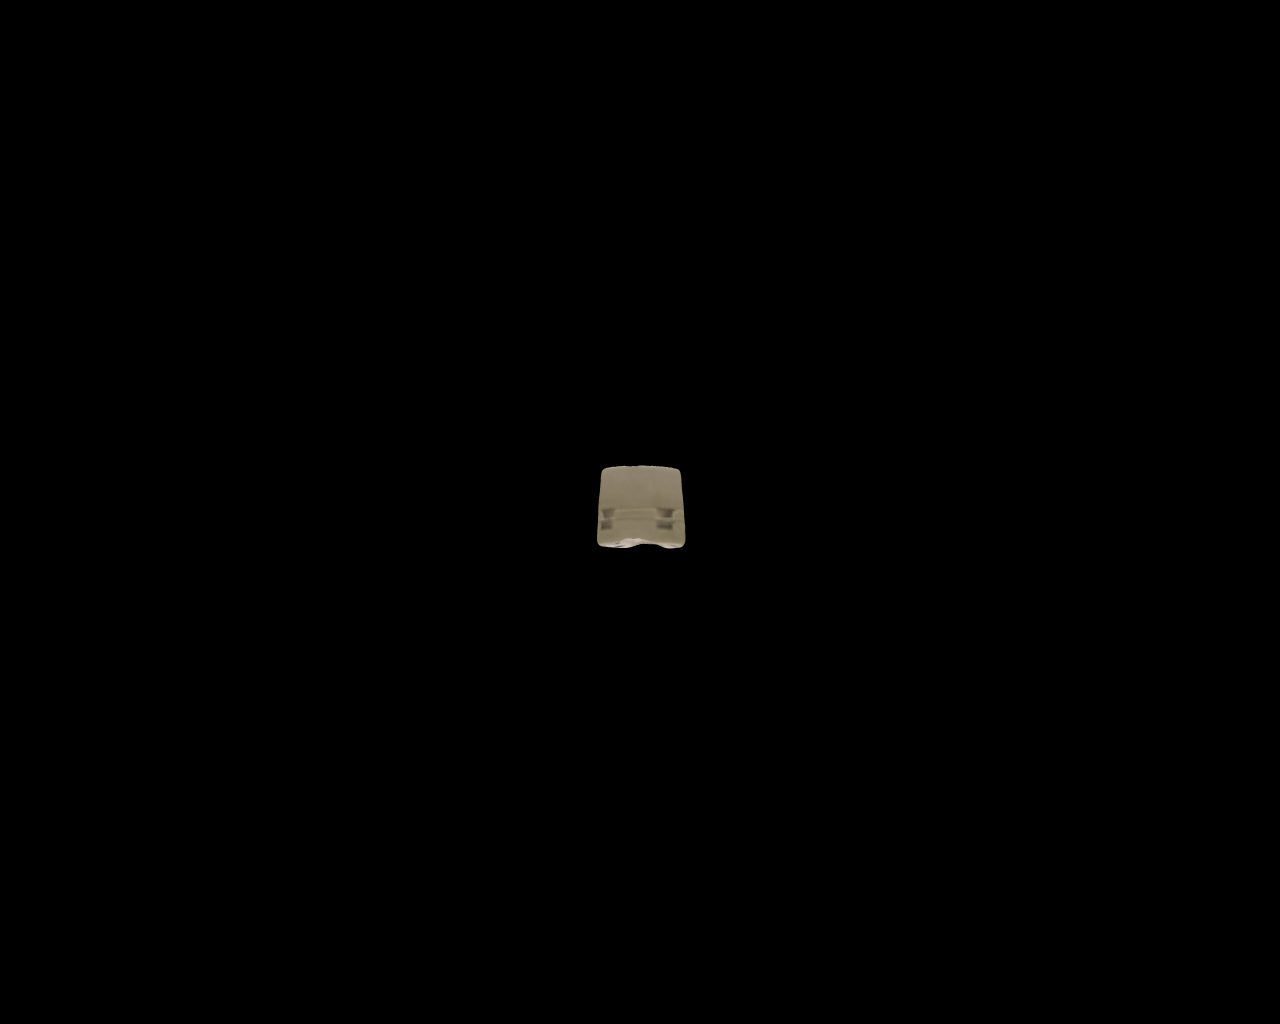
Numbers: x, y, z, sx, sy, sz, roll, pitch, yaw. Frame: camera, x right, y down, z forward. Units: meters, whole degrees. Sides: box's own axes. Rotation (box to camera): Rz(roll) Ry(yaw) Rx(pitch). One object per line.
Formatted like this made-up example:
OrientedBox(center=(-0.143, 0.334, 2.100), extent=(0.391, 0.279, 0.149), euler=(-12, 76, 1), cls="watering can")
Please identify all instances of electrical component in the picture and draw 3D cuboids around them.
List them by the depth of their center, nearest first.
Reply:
OrientedBox(center=(0.001, -0.003, 0.650), extent=(0.055, 0.047, 0.055), euler=(0, -5, 0), cls="electrical component")
